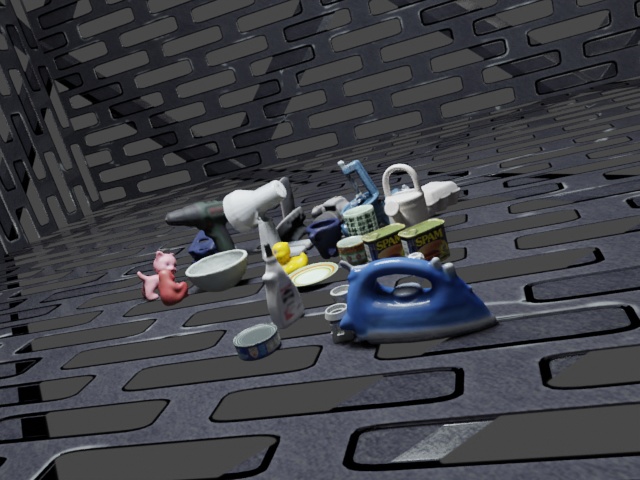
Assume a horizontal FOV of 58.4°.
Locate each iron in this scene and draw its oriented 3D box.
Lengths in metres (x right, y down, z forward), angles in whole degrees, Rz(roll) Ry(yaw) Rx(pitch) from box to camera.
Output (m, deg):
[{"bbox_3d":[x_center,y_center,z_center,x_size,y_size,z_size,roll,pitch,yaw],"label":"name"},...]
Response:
[{"bbox_3d":[0.154,0.087,0.966,0.257,0.141,0.119,-9,18,25],"label":"iron"}]

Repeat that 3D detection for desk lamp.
[{"bbox_3d":[-0.148,-0.054,1.606,0.202,0.214,0.118,-10,17,22],"label":"desk lamp"}]

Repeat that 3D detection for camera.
[{"bbox_3d":[0.024,-0.063,1.675,0.142,0.101,0.137,-2,21,41],"label":"camera"}]

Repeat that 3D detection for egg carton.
[{"bbox_3d":[0.320,-0.118,1.624,0.151,0.069,0.107,-27,19,-33],"label":"egg carton"}]

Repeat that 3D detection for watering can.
[{"bbox_3d":[0.211,-0.091,1.413,0.100,0.194,0.173,-14,16,10],"label":"watering can"}]

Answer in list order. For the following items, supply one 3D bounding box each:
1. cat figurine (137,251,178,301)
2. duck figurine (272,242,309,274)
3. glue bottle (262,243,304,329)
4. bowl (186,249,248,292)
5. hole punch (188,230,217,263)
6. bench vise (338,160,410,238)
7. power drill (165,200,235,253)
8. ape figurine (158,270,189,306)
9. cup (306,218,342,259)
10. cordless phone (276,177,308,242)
[{"bbox_3d":[-0.446,0.089,1.592,0.128,0.118,0.067,-27,19,-33],"label":"cat figurine"},{"bbox_3d":[-0.085,0.046,1.442,0.104,0.086,0.077,-17,16,-2],"label":"duck figurine"},{"bbox_3d":[-0.083,0.086,1.144,0.037,0.173,0.078,-4,20,36],"label":"glue bottle"},{"bbox_3d":[-0.258,0.089,1.487,0.167,0.075,0.167,-15,16,5],"label":"bowl"},{"bbox_3d":[-0.352,0.017,1.793,0.108,0.091,0.101,-7,19,30],"label":"hole punch"},{"bbox_3d":[0.137,-0.128,1.564,0.208,0.220,0.121,-22,17,-19],"label":"bench vise"},{"bbox_3d":[-0.310,-0.015,1.645,0.230,0.209,0.075,-28,20,-34],"label":"power drill"},{"bbox_3d":[-0.388,0.119,1.483,0.077,0.092,0.076,-6,19,32],"label":"ape figurine"},{"bbox_3d":[0.013,0.005,1.465,0.091,0.095,0.118,-7,19,30],"label":"cup"},{"bbox_3d":[-0.110,-0.088,1.734,0.094,0.185,0.148,-10,17,21],"label":"cordless phone"}]
